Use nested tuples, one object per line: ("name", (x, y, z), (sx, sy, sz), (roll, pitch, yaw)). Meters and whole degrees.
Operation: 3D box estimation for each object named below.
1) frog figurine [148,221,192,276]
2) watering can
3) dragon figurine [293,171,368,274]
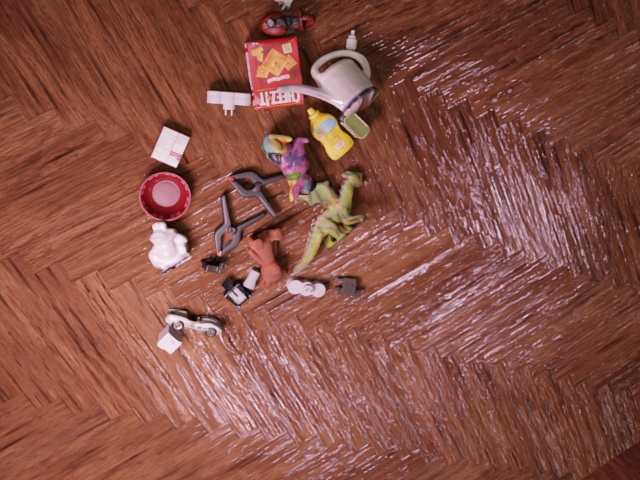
("frog figurine", (-0.504, 0.018, 1.684), (0.137, 0.123, 0.159), (-30, 93, 9))
("watering can", (0.046, -0.489, 1.657), (0.352, 0.102, 0.225), (-37, 83, -26))
("dragon figurine", (0.005, -0.091, 1.807), (0.411, 0.122, 0.242), (-38, 92, -5))
